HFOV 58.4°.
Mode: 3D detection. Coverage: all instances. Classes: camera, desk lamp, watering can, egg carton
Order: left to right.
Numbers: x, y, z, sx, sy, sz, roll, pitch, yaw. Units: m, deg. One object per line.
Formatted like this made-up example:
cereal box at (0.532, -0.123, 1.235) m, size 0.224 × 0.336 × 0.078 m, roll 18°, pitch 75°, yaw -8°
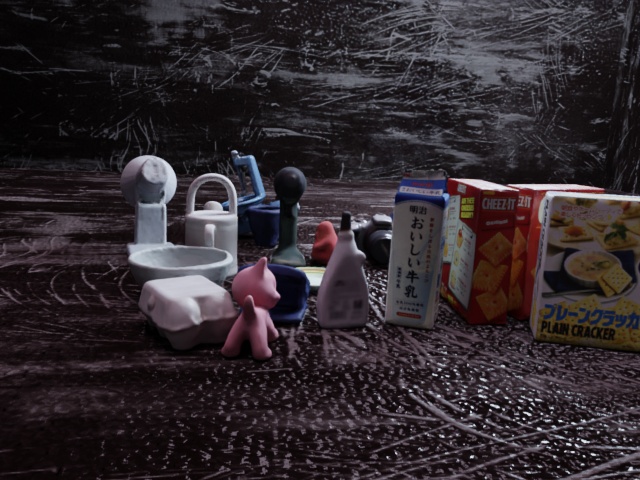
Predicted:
desk lamp at (-0.357, -0.073, 1.218) m, size 0.118 × 0.213 × 0.202 m, roll -2°, pitch 13°, yaw -22°
egg carton at (-0.186, 0.096, 0.793) m, size 0.107 × 0.069 × 0.149 m, roll -5°, pitch 14°, yaw -35°
watering can at (-0.211, -0.032, 1.101) m, size 0.101 × 0.194 × 0.172 m, roll -4°, pitch 13°, yaw -30°
camera at (0.119, -0.001, 1.262) m, size 0.143 × 0.101 × 0.137 m, roll 2°, pitch 12°, yaw -2°

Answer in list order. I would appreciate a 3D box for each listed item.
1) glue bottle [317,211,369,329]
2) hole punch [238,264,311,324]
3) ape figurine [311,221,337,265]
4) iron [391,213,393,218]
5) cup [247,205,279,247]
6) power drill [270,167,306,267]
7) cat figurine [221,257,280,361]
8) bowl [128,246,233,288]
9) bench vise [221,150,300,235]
glue bottle at (0.036, 0.044, 0.844) m, size 0.078 × 0.173 × 0.037 m, roll 0°, pitch 12°, yaw -15°
hole punch at (-0.071, 0.072, 0.882) m, size 0.108 × 0.091 × 0.101 m, roll 4°, pitch 12°, yaw 4°
ape figurine at (0.011, 0.004, 1.233) m, size 0.075 × 0.092 × 0.078 m, roll 12°, pitch 15°, yaw 39°
iron at (0.279, -0.059, 1.484) m, size 0.259 × 0.141 × 0.118 m, roll -8°, pitch 16°, yaw -42°
cup at (-0.131, -0.034, 1.382) m, size 0.091 × 0.095 × 0.117 m, roll 2°, pitch 12°, yaw -5°
power drill at (-0.064, -0.052, 1.202) m, size 0.075 × 0.208 × 0.229 m, roll 1°, pitch 12°, yaw -7°
cat figurine at (-0.089, 0.082, 0.761) m, size 0.067 × 0.118 × 0.128 m, roll 3°, pitch 12°, yaw 1°
bowl at (-0.228, 0.061, 0.942) m, size 0.167 × 0.075 × 0.167 m, roll 3°, pitch 12°, yaw 0°
bench vise at (-0.162, -0.116, 1.461) m, size 0.208 × 0.220 × 0.121 m, roll -2°, pitch 12°, yaw -21°
